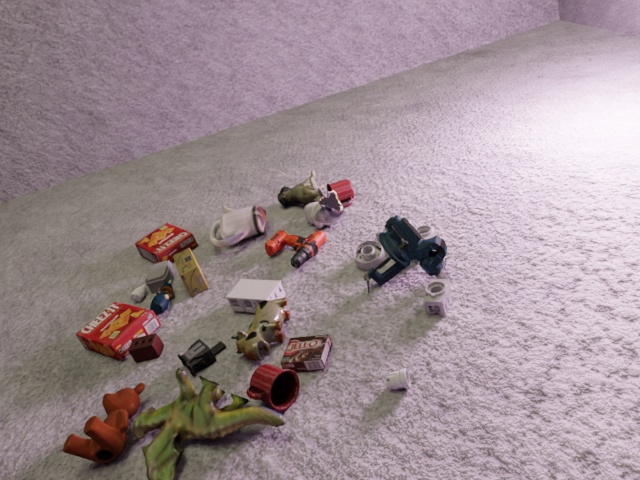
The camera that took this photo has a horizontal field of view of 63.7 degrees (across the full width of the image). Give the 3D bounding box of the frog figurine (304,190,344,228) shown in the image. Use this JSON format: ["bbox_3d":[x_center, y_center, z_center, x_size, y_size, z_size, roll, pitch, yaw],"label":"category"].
[{"bbox_3d":[0.006,-0.095,1.883,0.156,0.122,0.141,-43,18,42],"label":"frog figurine"}]

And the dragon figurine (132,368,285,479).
[{"bbox_3d":[-0.282,0.433,1.148,0.411,0.120,0.247,6,54,41],"label":"dragon figurine"}]

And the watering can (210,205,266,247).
[{"bbox_3d":[-0.315,-0.079,2.008,0.224,0.102,0.355,-15,29,5],"label":"watering can"}]
